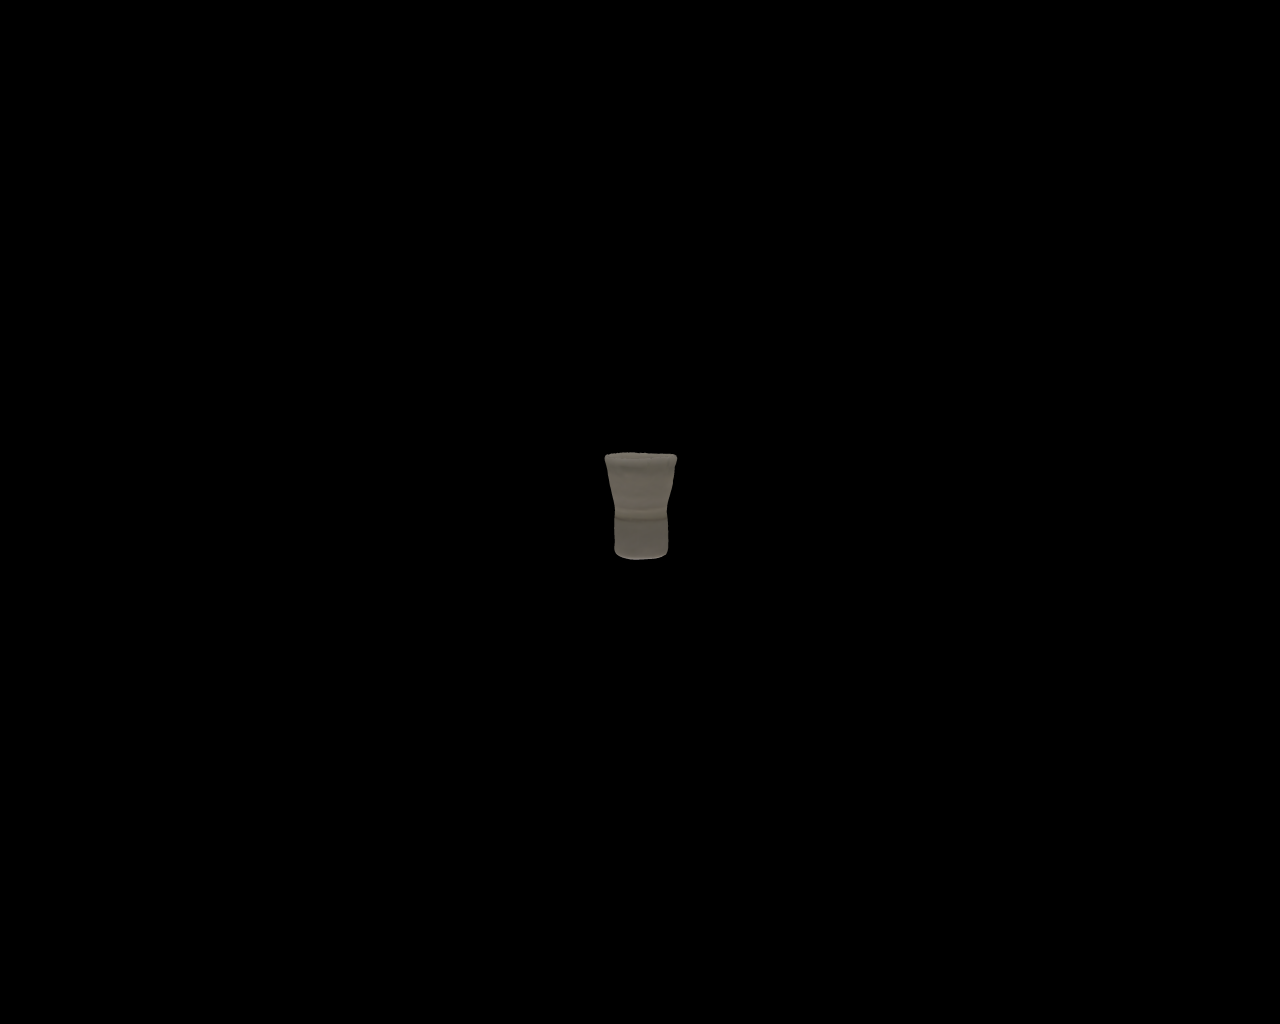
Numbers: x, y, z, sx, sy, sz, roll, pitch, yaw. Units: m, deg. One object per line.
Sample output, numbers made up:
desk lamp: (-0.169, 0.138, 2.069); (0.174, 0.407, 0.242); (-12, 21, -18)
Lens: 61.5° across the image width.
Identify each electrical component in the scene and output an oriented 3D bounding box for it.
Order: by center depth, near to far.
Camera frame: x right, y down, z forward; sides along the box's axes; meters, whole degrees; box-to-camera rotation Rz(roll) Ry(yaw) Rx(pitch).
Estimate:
electrical component: (0.001, -0.003, 0.650); (0.044, 0.065, 0.044); (0, 9, 0)
